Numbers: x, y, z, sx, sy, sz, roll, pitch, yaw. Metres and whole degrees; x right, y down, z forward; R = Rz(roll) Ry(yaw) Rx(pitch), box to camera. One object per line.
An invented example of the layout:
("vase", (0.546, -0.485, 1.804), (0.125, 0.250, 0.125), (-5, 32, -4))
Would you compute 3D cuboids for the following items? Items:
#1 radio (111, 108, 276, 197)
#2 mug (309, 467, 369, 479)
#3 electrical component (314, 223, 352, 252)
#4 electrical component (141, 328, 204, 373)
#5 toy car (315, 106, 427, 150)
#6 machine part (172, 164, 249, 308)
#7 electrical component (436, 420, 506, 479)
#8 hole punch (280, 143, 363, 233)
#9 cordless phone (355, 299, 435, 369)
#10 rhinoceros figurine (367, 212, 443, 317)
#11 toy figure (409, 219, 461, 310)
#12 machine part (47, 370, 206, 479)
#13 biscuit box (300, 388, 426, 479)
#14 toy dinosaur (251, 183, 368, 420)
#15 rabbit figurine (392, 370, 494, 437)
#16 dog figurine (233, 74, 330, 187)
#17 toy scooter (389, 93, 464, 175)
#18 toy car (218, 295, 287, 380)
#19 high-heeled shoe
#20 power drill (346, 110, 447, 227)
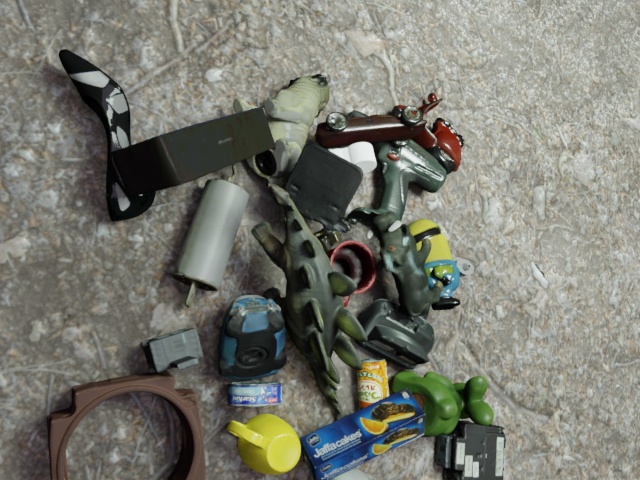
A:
("radio", (-0.185, -0.135, 0.808), (0.229, 0.131, 0.073), (-34, 111, -52))
("mug", (0.050, 0.411, 0.881), (0.109, 0.107, 0.081), (19, 75, -20))
("electrical component", (-0.003, -0.003, 0.939), (0.045, 0.102, 0.078), (57, 40, -14))
("electrical component", (-0.214, 0.162, 0.789), (0.075, 0.119, 0.047), (-16, 88, -25))
("toy car", (0.090, -0.200, 0.964), (0.202, 0.089, 0.053), (-9, 67, -10))
("machine part", (-0.174, -0.008, 0.864), (0.079, 0.079, 0.243), (22, 71, -21))
("electrical component", (0.287, 0.405, 1.026), (0.134, 0.058, 0.115), (15, 73, -23))
("hole punch", (0.005, -0.088, 0.894), (0.142, 0.092, 0.115), (29, 98, -1))
("cordless phone", (0.153, 0.134, 1.009), (0.146, 0.089, 0.184), (30, 58, -17))
("rhinoceros figurine", (0.144, 0.041, 0.942), (0.112, 0.073, 0.190), (-29, 101, -42))
("toy figure", (0.214, 0.043, 1.023), (0.089, 0.082, 0.180), (8, 62, -30))
("machine part", (-0.270, 0.295, 0.757), (0.201, 0.087, 0.201), (-3, 84, -27))
("biscuit box", (0.070, 0.316, 0.869), (0.203, 0.063, 0.059), (-20, 131, -17))
("toy dinosaur", (-0.011, 0.121, 0.854), (0.105, 0.199, 0.470), (-25, 125, -17))
("rabbit figurine", (0.238, 0.289, 0.986), (0.170, 0.159, 0.121), (6, 68, -41))
("dog figurine", (-0.044, -0.198, 0.959), (0.190, 0.121, 0.172), (-29, 130, -45))
("toy scooter", (0.232, -0.228, 1.105), (0.184, 0.075, 0.135), (41, 65, -9))
("toy car", (-0.112, 0.141, 0.848), (0.109, 0.103, 0.161), (-7, 128, -15))
("high-heeled shoe", (-0.335, -0.150, 0.806), (0.248, 0.086, 0.145), (47, 66, -16))
("power drill", (0.120, -0.119, 1.031), (0.232, 0.086, 0.207), (26, 64, -10))
